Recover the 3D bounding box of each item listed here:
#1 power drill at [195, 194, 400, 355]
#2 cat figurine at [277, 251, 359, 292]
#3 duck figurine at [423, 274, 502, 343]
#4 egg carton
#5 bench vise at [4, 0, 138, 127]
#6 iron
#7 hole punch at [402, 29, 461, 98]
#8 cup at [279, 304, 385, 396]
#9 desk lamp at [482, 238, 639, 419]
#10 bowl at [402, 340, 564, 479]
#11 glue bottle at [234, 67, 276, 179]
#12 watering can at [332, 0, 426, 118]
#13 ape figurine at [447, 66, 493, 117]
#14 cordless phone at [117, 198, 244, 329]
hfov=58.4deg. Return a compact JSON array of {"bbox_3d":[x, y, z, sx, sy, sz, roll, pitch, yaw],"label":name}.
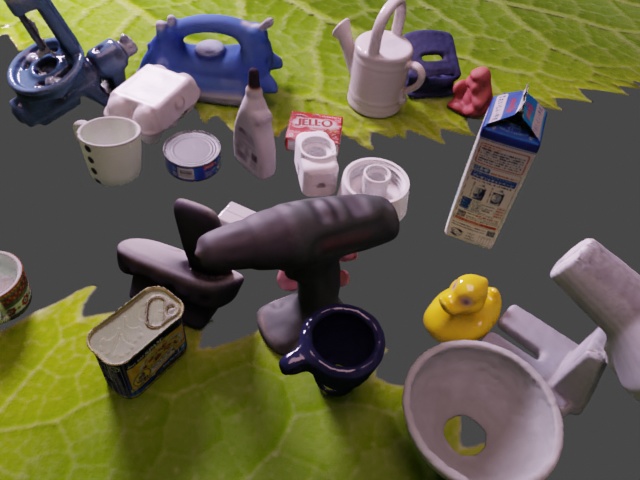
[{"bbox_3d":[-0.022,0.036,0.639,0.230,0.208,0.075,-22,54,-23],"label":"power drill"},{"bbox_3d":[0.007,0.003,0.732,0.128,0.118,0.067,-6,50,-11],"label":"cat figurine"},{"bbox_3d":[0.184,0.076,0.709,0.105,0.086,0.077,-17,53,-20],"label":"duck figurine"},{"bbox_3d":[-0.268,-0.223,0.929,0.107,0.069,0.150,21,50,12],"label":"egg carton"},{"bbox_3d":[-0.395,-0.299,0.880,0.121,0.220,0.208,29,52,18],"label":"bench vise"},{"bbox_3d":[-0.195,-0.325,0.978,0.258,0.141,0.118,5,49,-2],"label":"iron"},{"bbox_3d":[0.203,-0.325,1.057,0.109,0.091,0.101,-7,50,-12],"label":"hole punch"},{"bbox_3d":[0.010,0.136,0.631,0.118,0.095,0.091,-18,53,-21],"label":"cup"},{"bbox_3d":[0.297,0.106,0.610,0.202,0.213,0.118,35,54,22],"label":"desk lamp"},{"bbox_3d":[0.164,0.196,0.610,0.167,0.075,0.167,3,49,-4],"label":"bowl"},{"bbox_3d":[-0.095,-0.174,0.837,0.037,0.173,0.078,-31,59,-28],"label":"glue bottle"},{"bbox_3d":[0.099,-0.316,0.968,0.172,0.194,0.101,13,49,5],"label":"watering can"},{"bbox_3d":[0.274,-0.265,1.012,0.076,0.092,0.077,0,49,-6],"label":"ape figurine"},{"bbox_3d":[-0.166,0.005,0.665,0.147,0.185,0.094,18,50,9],"label":"cordless phone"}]
